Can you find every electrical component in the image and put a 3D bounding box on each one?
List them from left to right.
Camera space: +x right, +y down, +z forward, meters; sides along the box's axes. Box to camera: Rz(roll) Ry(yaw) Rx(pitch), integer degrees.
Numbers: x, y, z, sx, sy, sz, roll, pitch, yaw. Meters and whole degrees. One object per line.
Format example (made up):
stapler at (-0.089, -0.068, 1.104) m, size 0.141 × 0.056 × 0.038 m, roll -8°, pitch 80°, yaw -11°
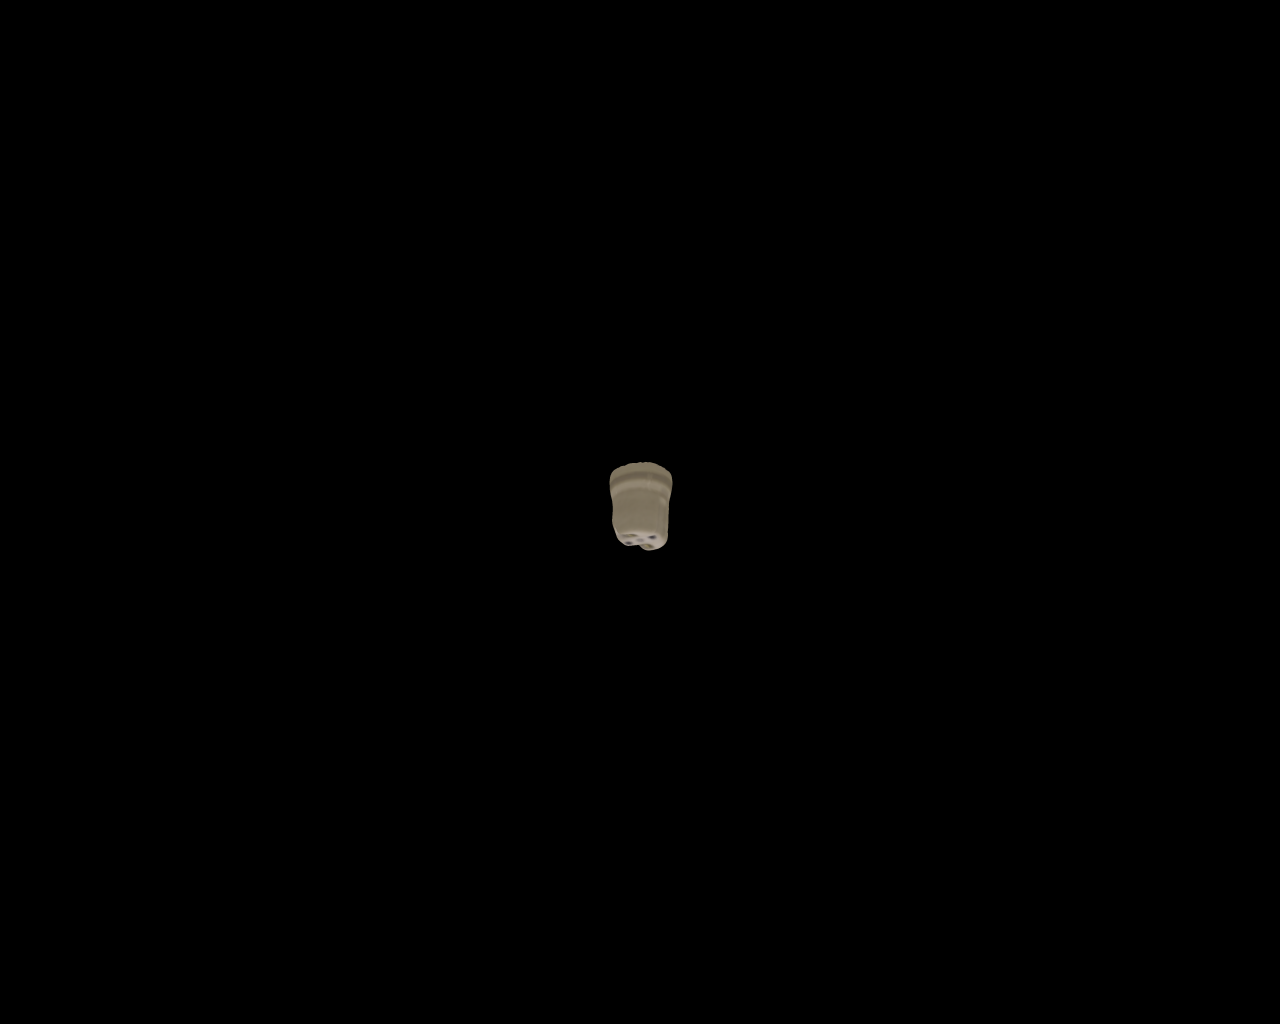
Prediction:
electrical component at (0.001, -0.003, 0.650) m, size 0.040 × 0.046 × 0.040 m, roll 0°, pitch -27°, yaw 0°
